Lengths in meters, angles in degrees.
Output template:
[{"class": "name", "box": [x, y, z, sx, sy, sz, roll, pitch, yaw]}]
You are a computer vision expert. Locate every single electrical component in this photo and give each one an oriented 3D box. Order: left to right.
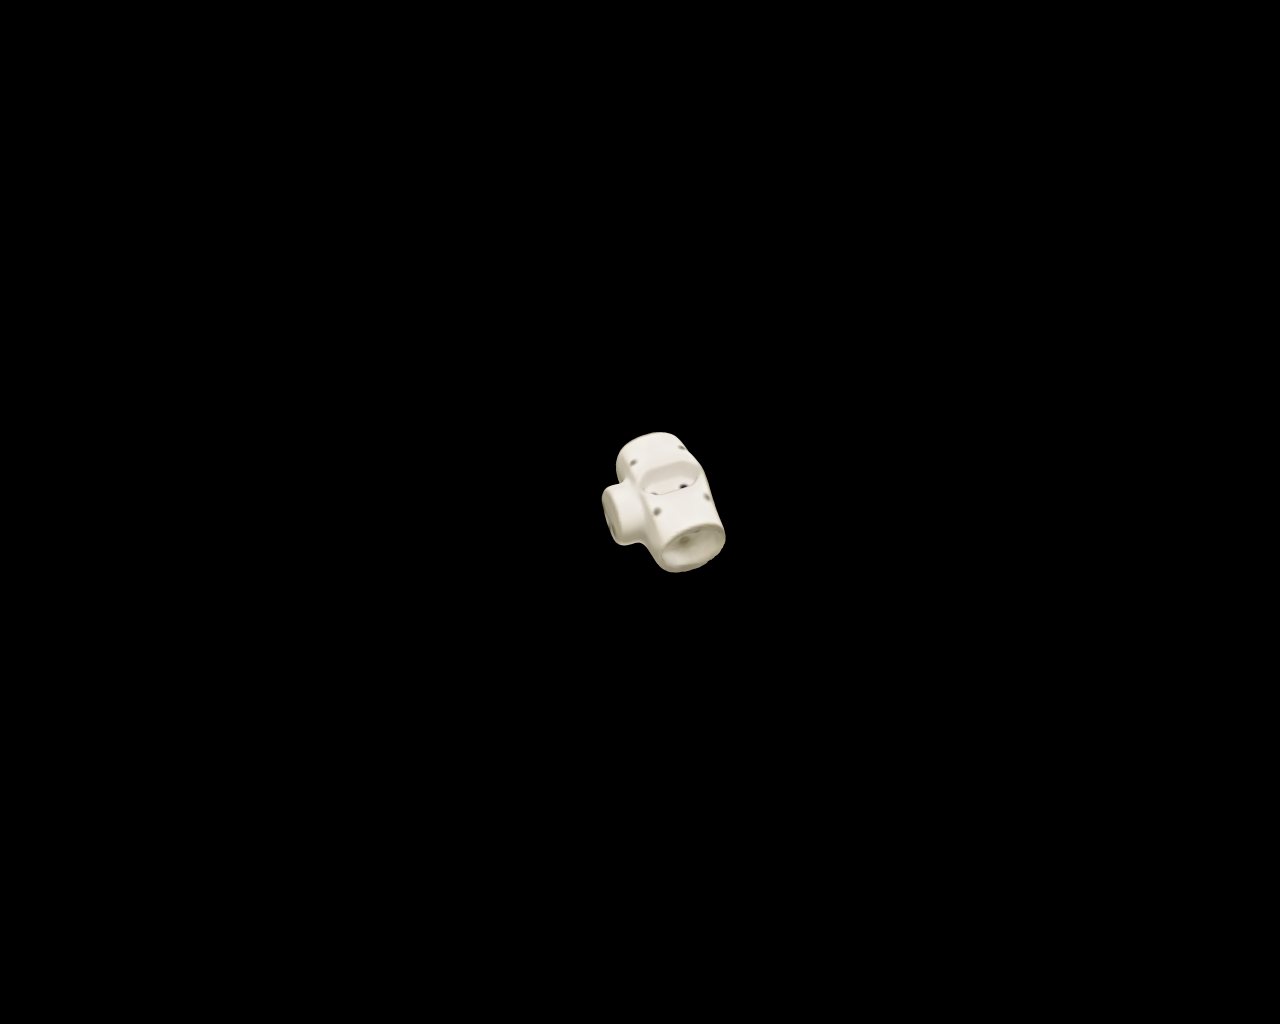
[{"class": "electrical component", "box": [0.001, -0.003, 0.650, 0.079, 0.077, 0.043, -15, -36, -11]}]
